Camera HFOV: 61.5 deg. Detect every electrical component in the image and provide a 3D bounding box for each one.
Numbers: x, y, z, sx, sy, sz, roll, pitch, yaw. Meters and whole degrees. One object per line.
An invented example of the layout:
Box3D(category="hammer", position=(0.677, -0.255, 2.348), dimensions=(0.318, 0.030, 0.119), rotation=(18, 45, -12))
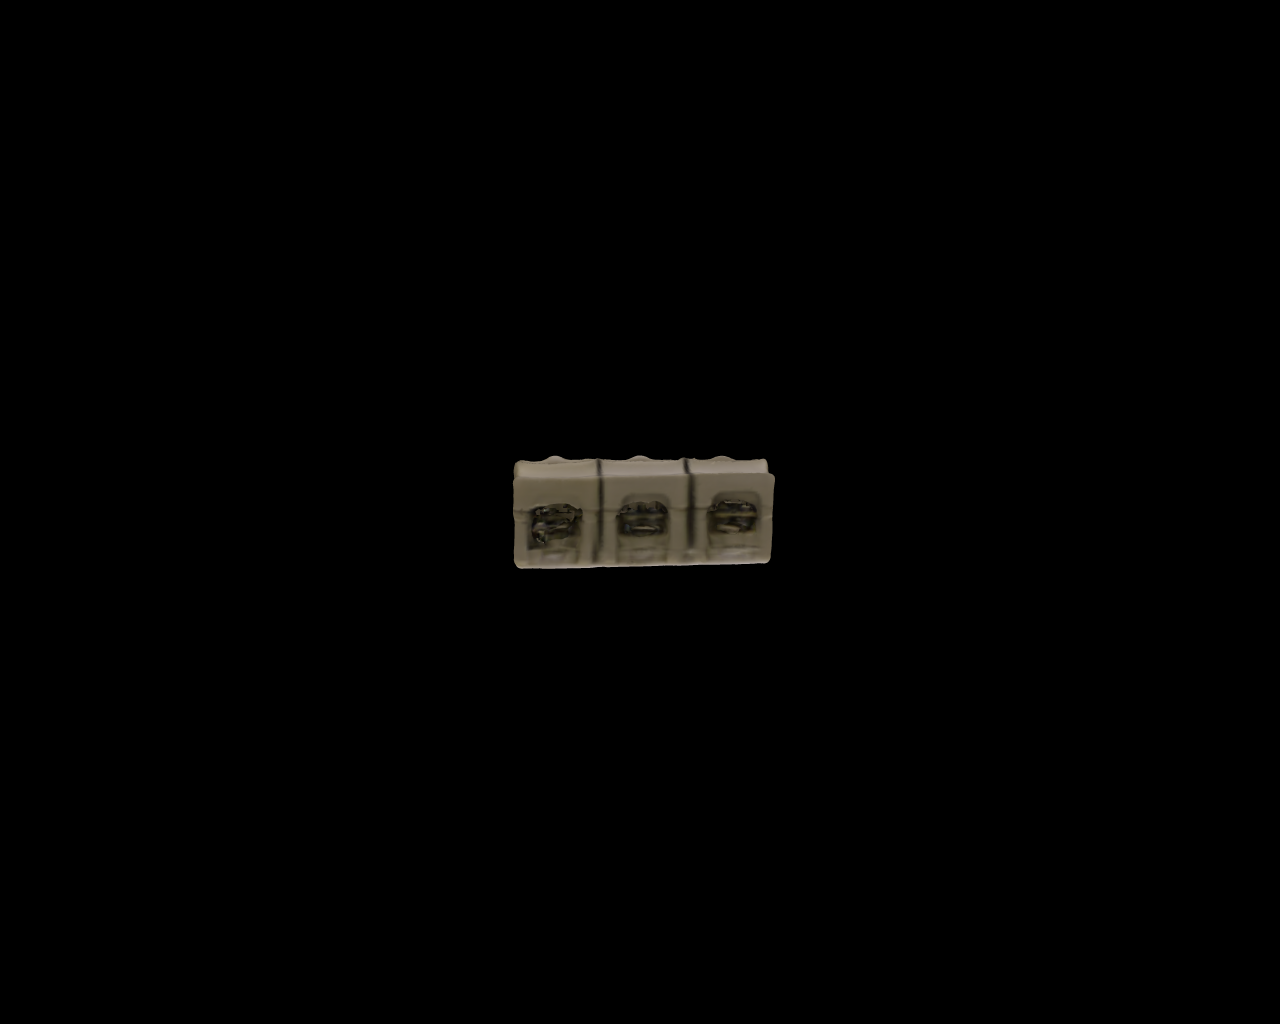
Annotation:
Box3D(category="electrical component", position=(0.001, -0.003, 0.650), dimensions=(0.150, 0.061, 0.089), rotation=(0, 4, -2))
